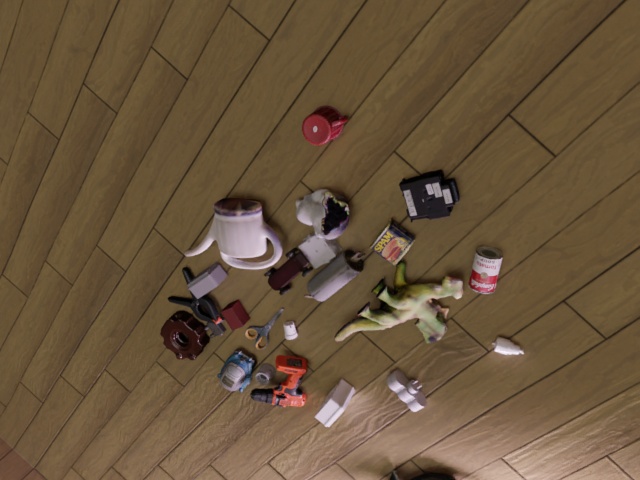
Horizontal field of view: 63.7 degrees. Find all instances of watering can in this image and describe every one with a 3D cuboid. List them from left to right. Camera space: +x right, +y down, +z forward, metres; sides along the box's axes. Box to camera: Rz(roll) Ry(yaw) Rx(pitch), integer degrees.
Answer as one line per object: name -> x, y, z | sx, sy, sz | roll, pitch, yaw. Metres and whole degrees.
watering can -> -0.274, -0.020, 1.540 | 0.348, 0.221, 0.106 | 5, 22, 20

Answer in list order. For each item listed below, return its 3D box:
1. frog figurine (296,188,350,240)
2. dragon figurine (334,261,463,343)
frog figurine -> 0.004, -0.071, 1.418 | 0.123, 0.137, 0.159 | -15, 8, -29
dragon figurine -> 0.239, 0.214, 1.435 | 0.242, 0.403, 0.125 | 35, 32, -4
